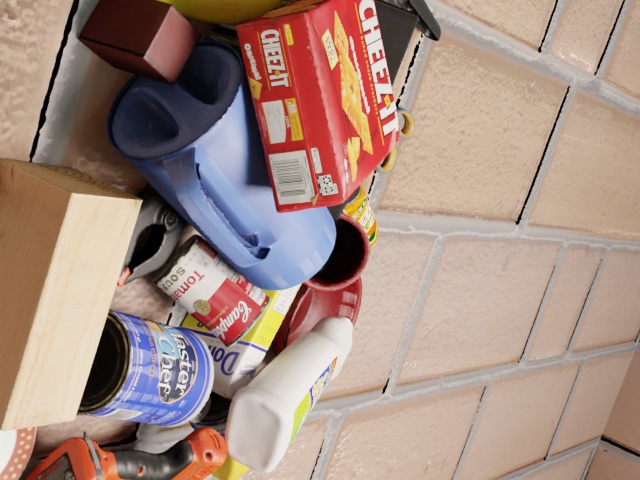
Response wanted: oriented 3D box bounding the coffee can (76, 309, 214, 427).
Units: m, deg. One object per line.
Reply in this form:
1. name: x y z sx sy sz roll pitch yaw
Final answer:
1. coffee can: -0.183 0.125 1.036 0.140 0.103 0.103 26 88 -60

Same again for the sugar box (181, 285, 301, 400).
1. sugar box: -0.089 0.077 1.159 0.176 0.093 0.048 -62 149 -7

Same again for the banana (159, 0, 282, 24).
1. banana: -0.109 -0.222 0.924 0.197 0.037 0.070 1 135 -39

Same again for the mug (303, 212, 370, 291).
1. mug: -0.008 0.002 1.228 0.117 0.081 0.093 4 106 -13

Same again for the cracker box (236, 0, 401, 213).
1. cracker box: 0.007 -0.136 0.964 0.213 0.072 0.164 -48 129 -64

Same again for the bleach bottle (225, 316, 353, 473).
1. bleach bottle: -0.020 0.151 1.205 0.250 0.068 0.103 -46 155 -55

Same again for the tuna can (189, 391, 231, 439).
1. tuna can: -0.114 0.178 1.199 0.086 0.086 0.033 -51 145 -24

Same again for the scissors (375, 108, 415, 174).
1. scissors: 0.060 -0.129 1.326 0.201 0.016 0.096 -5 115 -56

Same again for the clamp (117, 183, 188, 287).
1. clamp: -0.156 -0.036 1.032 0.171 0.039 0.120 -52 134 -26

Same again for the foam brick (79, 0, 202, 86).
1. foam brick: -0.151 -0.171 0.902 0.051 0.078 0.053 -65 149 -9

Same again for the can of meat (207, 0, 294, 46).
1. can of meat: -0.056 -0.229 1.033 0.101 0.058 0.084 -8 115 -57

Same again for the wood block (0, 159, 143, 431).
1. wood block: -0.238 0.046 0.906 0.090 0.091 0.206 4 107 -59

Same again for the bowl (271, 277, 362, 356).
1. bowl: -0.015 0.094 1.325 0.161 0.055 0.162 -36 139 -40

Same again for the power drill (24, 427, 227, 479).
1. power drill: -0.210 0.253 1.091 0.185 0.057 0.187 -43 150 24

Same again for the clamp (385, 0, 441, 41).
1. clamp: 0.081 -0.280 1.231 0.164 0.036 0.210 -44 143 -29

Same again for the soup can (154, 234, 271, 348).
1. soup can: -0.110 0.051 1.084 0.068 0.102 0.068 -46 -169 11

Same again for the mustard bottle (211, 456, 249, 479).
1. mustard bottle: -0.064 0.217 1.333 0.191 0.058 0.096 -31 132 -44

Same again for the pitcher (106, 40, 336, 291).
1. pitcher: -0.078 -0.049 0.982 0.149 0.145 0.242 -56 139 -18
